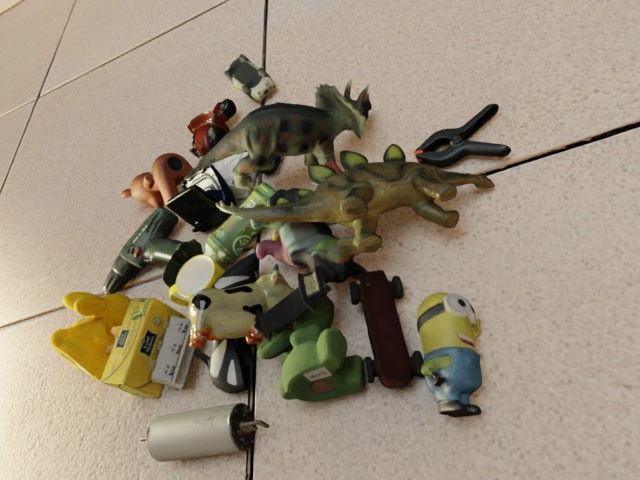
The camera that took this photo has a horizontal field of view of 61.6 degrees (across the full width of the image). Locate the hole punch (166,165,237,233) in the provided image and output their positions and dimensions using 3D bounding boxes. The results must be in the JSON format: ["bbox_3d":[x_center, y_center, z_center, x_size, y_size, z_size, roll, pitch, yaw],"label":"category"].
[{"bbox_3d":[-0.247,-0.088,1.156,0.142,0.115,0.092,-25,35,32],"label":"hole punch"}]

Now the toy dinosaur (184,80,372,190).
[{"bbox_3d":[-0.070,-0.207,1.048,0.405,0.191,0.131,-9,36,-13],"label":"toy dinosaur"}]

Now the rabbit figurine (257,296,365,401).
[{"bbox_3d":[-0.011,0.170,0.869,0.159,0.121,0.170,-31,37,22],"label":"rabbit figurine"}]

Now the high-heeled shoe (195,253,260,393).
[{"bbox_3d":[-0.136,0.144,0.966,0.145,0.086,0.248,17,76,36],"label":"high-heeled shoe"}]

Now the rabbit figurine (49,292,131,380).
[{"bbox_3d":[-0.464,0.174,1.110,0.122,0.162,0.173,6,45,47],"label":"rabbit figurine"}]

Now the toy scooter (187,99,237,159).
[{"bbox_3d":[-0.279,-0.265,1.327,0.135,0.075,0.184,-13,51,24],"label":"toy scooter"}]

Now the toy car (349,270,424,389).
[{"bbox_3d":[0.100,0.136,0.843,0.089,0.053,0.202,-10,51,-2],"label":"toy car"}]

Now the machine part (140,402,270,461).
[{"bbox_3d":[-0.196,0.317,0.885,0.243,0.079,0.079,-15,53,22],"label":"machine part"}]

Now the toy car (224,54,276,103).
[{"bbox_3d":[-0.184,-0.418,1.386,0.073,0.056,0.202,-47,47,3],"label":"toy car"}]

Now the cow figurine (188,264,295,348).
[{"bbox_3d":[-0.127,0.111,0.921,0.195,0.085,0.127,-2,69,-19],"label":"cow figurine"}]

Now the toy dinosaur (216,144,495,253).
[{"bbox_3d":[0.062,-0.072,0.901,0.472,0.104,0.199,-9,34,-7],"label":"toy dinosaur"}]

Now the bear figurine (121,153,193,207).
[{"bbox_3d":[-0.379,-0.121,1.279,0.196,0.120,0.132,-32,88,42],"label":"bear figurine"}]

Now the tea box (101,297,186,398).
[{"bbox_3d":[-0.335,0.205,1.030,0.068,0.098,0.169,-4,60,29],"label":"tea box"}]

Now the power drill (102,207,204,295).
[{"bbox_3d":[-0.359,0.046,1.172,0.208,0.086,0.232,16,71,44],"label":"power drill"}]

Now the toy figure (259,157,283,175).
[{"bbox_3d":[-0.111,-0.220,1.209,0.058,0.064,0.154,-26,49,45],"label":"toy figure"}]

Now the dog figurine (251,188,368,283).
[{"bbox_3d":[-0.002,-0.003,0.966,0.219,0.108,0.191,16,38,20],"label":"dog figurine"}]

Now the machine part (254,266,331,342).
[{"bbox_3d":[-0.044,0.100,0.854,0.139,0.039,0.084,-39,32,8],"label":"machine part"}]

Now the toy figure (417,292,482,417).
[{"bbox_3d":[0.182,0.158,0.767,0.089,0.082,0.180,-9,58,23],"label":"toy figure"}]
